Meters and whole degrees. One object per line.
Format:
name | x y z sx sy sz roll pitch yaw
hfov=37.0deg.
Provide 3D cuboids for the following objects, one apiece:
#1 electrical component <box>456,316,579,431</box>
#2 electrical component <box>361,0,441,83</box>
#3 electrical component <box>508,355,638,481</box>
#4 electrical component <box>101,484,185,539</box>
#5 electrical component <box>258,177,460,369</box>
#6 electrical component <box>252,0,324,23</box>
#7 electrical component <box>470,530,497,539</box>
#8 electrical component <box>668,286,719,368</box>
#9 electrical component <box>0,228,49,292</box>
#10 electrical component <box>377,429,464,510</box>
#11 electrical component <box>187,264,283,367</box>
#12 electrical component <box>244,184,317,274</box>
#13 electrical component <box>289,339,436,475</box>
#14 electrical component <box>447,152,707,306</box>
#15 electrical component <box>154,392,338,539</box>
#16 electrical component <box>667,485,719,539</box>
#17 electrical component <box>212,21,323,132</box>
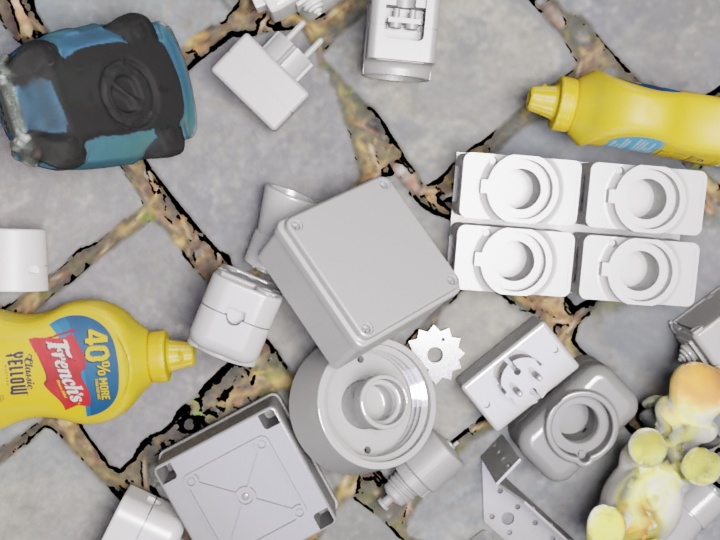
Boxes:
electrical component | 0.125 0.083 0.837 0.083 0.075 0.047 -39 95 1
electrical component | 0.029 -0.171 0.802 0.050 0.089 0.055 5 95 -3
electrical component | 0.169 0.117 0.850 0.095 0.059 0.053 -44 95 2
electrical component | -0.177 0.227 0.848 0.059 0.053 0.095 26 93 -5
electrical component | 0.000 0.000 0.798 0.109 0.056 0.108 -28 78 -36
electrical component | -0.063 -0.229 0.807 0.061 0.061 0.096 -31 96 1
electrical component | 0.096 0.271 0.866 0.100 0.048 0.099 -37 96 1
electrical component | 0.296 0.050 0.848 0.096 0.061 0.061 -37 96 1
electrical component | -0.267 -0.008 0.823 0.055 0.055 0.047 1 91 -3
electrical component | 0.047 0.162 0.858 0.078 0.040 0.040 -42 96 2
electrical component | -0.094 0.035 0.813 0.054 0.095 0.059 22 94 -4
electrical component | -0.064 -0.029 0.837 0.044 0.044 0.065 21 99 -4
electrical component | 0.007 0.102 0.821 0.108 0.060 0.108 4 79 -24
electrical component | 0.166 -0.032 0.836 0.186 0.060 0.105 4 95 -3
electrical component | -0.088 0.170 0.845 0.109 0.056 0.108 -28 96 0
electrical component | 0.263 0.200 0.872 0.065 0.044 0.044 -42 96 -3
electrical component | -0.062 -0.155 0.821 0.066 0.047 0.076 44 93 -6
